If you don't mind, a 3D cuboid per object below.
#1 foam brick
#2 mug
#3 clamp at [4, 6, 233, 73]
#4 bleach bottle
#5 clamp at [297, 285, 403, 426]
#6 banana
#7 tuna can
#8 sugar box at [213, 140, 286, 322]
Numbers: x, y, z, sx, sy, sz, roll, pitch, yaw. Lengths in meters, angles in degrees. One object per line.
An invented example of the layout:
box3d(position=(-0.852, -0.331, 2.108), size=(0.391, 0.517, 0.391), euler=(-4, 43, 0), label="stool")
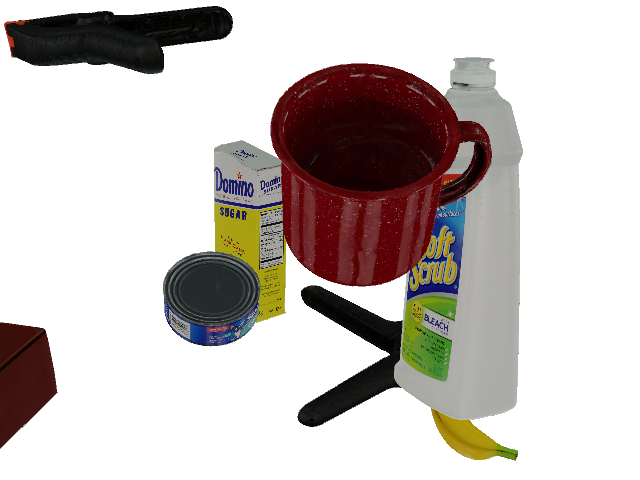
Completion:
box3d(position=(-0.220, 0.096, 0.703), size=(0.053, 0.051, 0.078), euler=(6, 29, 23), label="foam brick")
box3d(position=(0.032, -0.033, 0.553), size=(0.117, 0.093, 0.081), euler=(-13, -37, -12), label="mug")
box3d(position=(-0.153, -0.153, 0.795), size=(0.172, 0.039, 0.120), euler=(11, 22, 29), label="clamp")
box3d(position=(0.101, -0.005, 0.768), size=(0.068, 0.251, 0.103), euler=(-7, 17, -25), label="bleach bottle")
box3d(position=(0.075, 0.117, 1.024), size=(0.210, 0.164, 0.036), euler=(6, -43, 5), label="clamp")
box3d(position=(0.167, 0.211, 1.280), size=(0.069, 0.037, 0.198), euler=(10, 20, -18), label="banana")
box3d(position=(-0.096, 0.052, 0.947), size=(0.086, 0.086, 0.034), euler=(0, -44, -6), label="tuna can")
box3d(position=(-0.077, -0.010, 1.152), size=(0.048, 0.176, 0.093), euler=(-17, 29, -31), label="sugar box")
